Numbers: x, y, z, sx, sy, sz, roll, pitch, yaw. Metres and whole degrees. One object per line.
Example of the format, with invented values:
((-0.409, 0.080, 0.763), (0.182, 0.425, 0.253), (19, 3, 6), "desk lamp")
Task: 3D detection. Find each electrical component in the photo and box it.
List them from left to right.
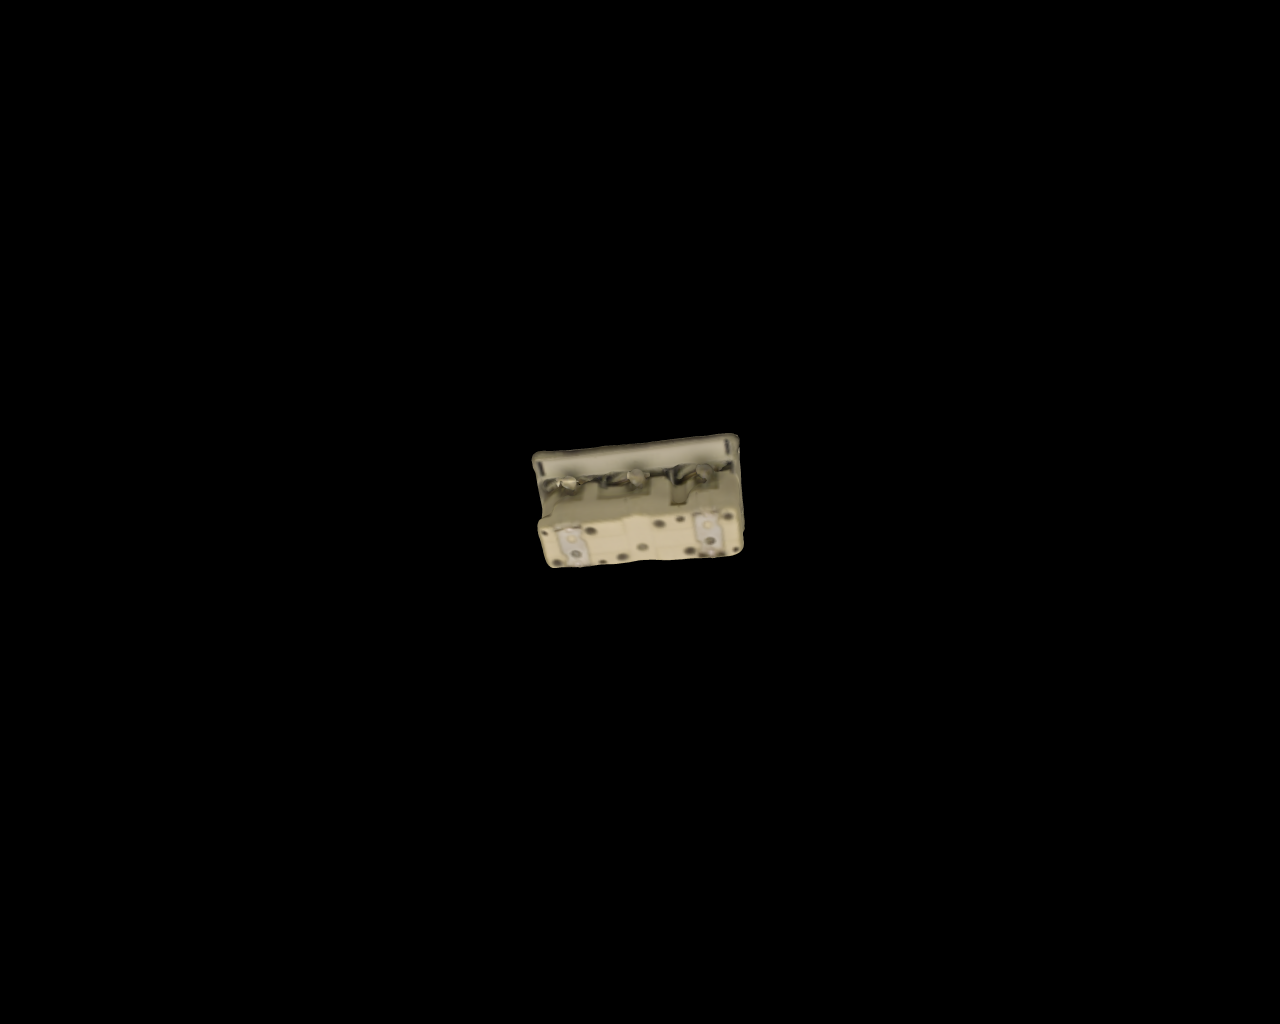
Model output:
((0.001, -0.003, 0.650), (0.121, 0.078, 0.063), (-4, 44, 4), "electrical component")
